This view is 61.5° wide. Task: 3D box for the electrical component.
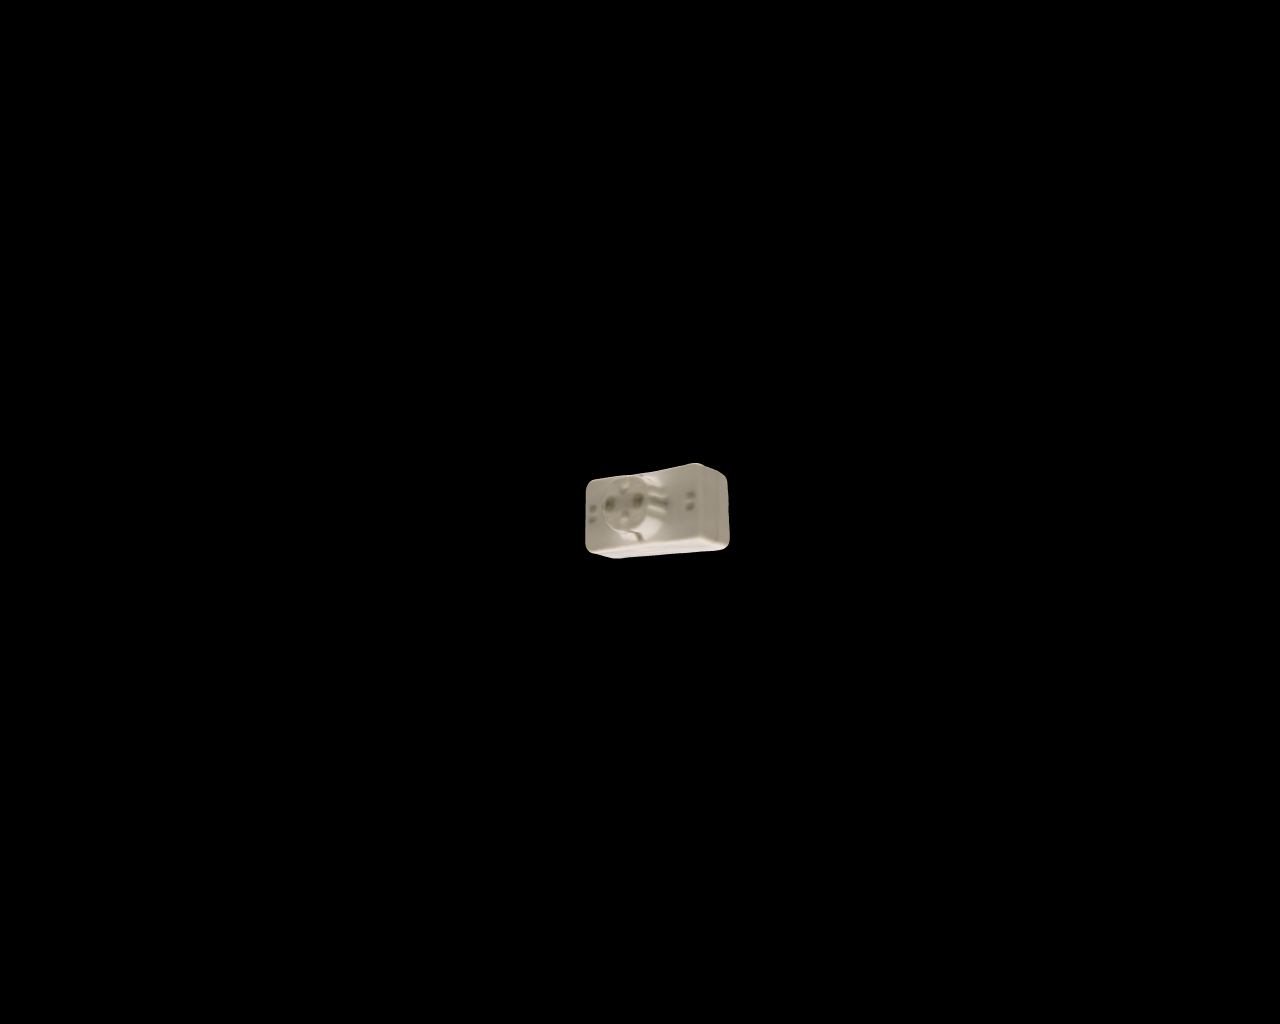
[{"bbox_3d":[0.001,-0.003,0.650,0.083,0.047,0.076,-7,-14,30],"label":"electrical component"}]
